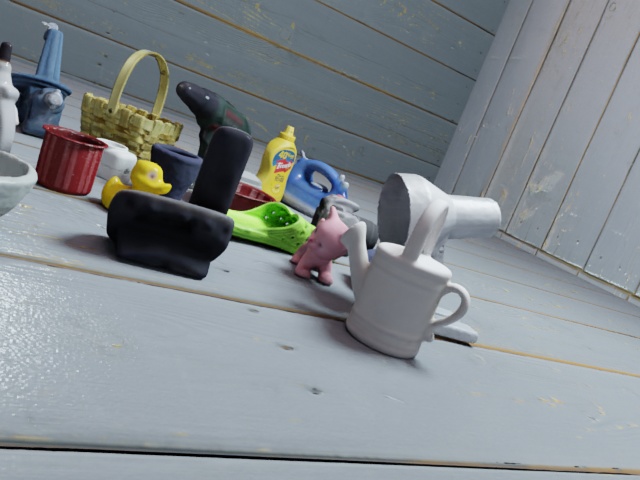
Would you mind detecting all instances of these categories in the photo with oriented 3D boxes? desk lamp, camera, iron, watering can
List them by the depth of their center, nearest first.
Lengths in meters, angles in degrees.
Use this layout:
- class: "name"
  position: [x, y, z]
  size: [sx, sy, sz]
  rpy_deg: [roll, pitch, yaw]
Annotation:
- class: "watering can"
  position: [0.104, 0.036, 0.714]
  size: [0.173, 0.194, 0.101]
  rpy_deg: [21, 11, -1]
- class: "desk lamp"
  position: [0.166, 0.021, 0.848]
  size: [0.204, 0.213, 0.117]
  rpy_deg: [17, 12, -21]
- class: "camera"
  position: [0.059, -0.028, 1.184]
  size: [0.137, 0.101, 0.143]
  rpy_deg: [18, 11, -16]
- class: "iron"
  position: [0.003, -0.133, 1.478]
  size: [0.257, 0.141, 0.119]
  rpy_deg: [30, 14, 38]

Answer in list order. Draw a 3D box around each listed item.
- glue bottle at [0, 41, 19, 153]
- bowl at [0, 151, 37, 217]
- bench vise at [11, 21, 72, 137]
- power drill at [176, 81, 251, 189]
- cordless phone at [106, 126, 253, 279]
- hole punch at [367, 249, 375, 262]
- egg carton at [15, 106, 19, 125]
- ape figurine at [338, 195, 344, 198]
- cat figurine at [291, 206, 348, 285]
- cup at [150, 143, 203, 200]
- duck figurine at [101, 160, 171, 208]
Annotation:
- class: "glue bottle"
  position: [-0.476, -0.204, 0.837]
  size: [0.078, 0.173, 0.037]
  rpy_deg: [21, 11, 2]
- class: "bowl"
  position: [-0.377, -0.056, 0.566]
  size: [0.167, 0.075, 0.167]
  rpy_deg: [20, 11, -4]
- class: "bench vise"
  position: [-0.544, -0.324, 1.165]
  size: [0.206, 0.220, 0.122]
  rpy_deg: [27, 13, 29]
- class: "power drill"
  position: [-0.247, -0.215, 1.232]
  size: [0.075, 0.208, 0.230]
  rpy_deg: [27, 12, 27]
- class: "cordless phone"
  position: [-0.166, -0.060, 0.693]
  size: [0.148, 0.185, 0.094]
  rpy_deg: [15, 12, -29]
- class: "hole punch"
  position: [0.112, 0.046, 0.952]
  size: [0.101, 0.091, 0.108]
  rpy_deg: [19, 11, -14]
- class: "egg carton"
  position: [-0.610, -0.232, 0.993]
  size: [0.151, 0.069, 0.107]
  rpy_deg: [9, 16, -48]
- class: "ape figurine"
  position: [0.035, -0.058, 1.310]
  size: [0.077, 0.092, 0.076]
  rpy_deg: [30, 14, 40]
- class: "cat figurine"
  position: [0.008, 0.003, 0.894]
  size: [0.067, 0.118, 0.127]
  rpy_deg: [18, 11, -15]
- class: "cup"
  position: [-0.262, -0.115, 1.018]
  size: [0.092, 0.095, 0.117]
  rpy_deg: [20, 11, -8]
- class: "duck figurine"
  position: [-0.267, -0.077, 0.848]
  size: [0.104, 0.086, 0.078]
  rpy_deg: [23, 11, 12]
